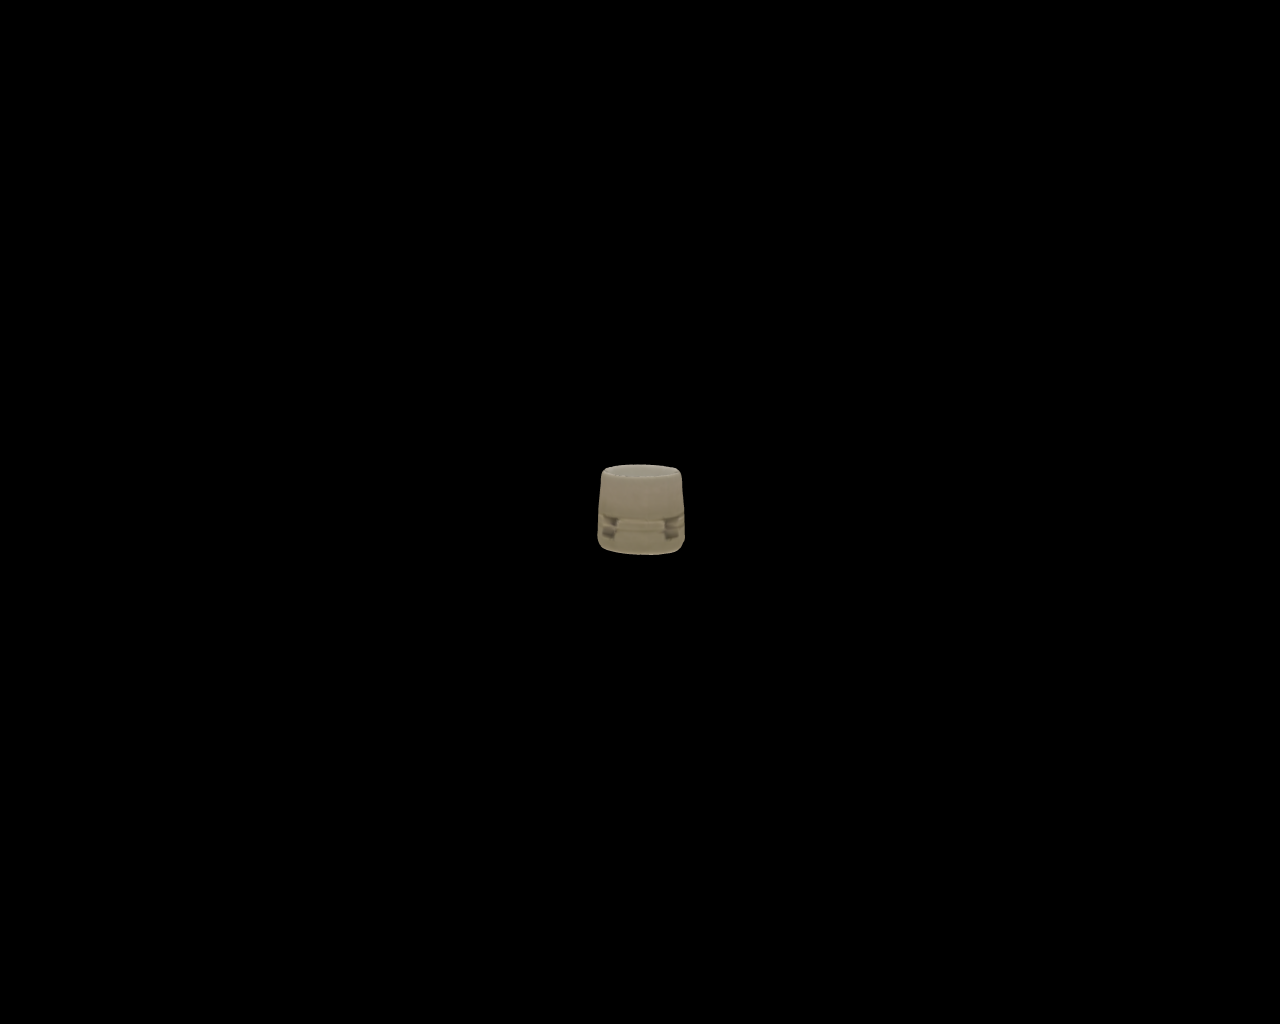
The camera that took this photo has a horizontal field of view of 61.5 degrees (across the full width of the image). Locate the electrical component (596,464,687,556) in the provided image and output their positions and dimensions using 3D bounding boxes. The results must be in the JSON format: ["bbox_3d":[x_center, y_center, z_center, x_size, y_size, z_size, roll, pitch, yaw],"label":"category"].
[{"bbox_3d":[0.001,-0.003,0.650,0.055,0.047,0.055,0,11,0],"label":"electrical component"}]
